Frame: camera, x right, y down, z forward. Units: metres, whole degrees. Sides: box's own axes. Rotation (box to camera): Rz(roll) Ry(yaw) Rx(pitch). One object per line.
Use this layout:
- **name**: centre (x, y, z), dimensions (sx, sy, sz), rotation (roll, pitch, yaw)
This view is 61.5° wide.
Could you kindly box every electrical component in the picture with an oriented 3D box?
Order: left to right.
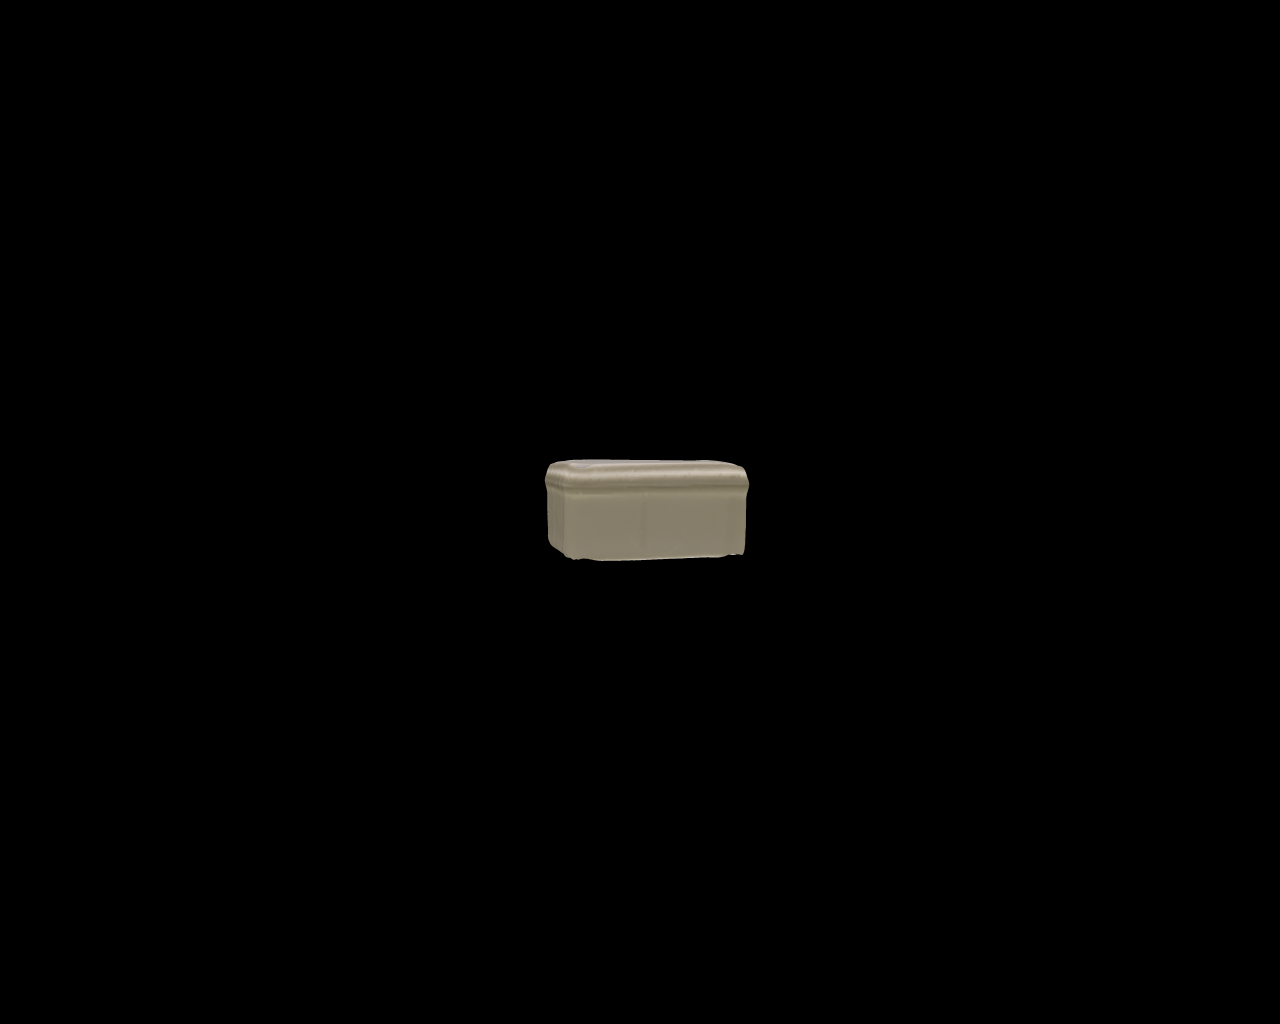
- **electrical component**: centre (0.001, -0.003, 0.650), dimensions (0.109, 0.056, 0.109), rotation (-1, 4, -11)
